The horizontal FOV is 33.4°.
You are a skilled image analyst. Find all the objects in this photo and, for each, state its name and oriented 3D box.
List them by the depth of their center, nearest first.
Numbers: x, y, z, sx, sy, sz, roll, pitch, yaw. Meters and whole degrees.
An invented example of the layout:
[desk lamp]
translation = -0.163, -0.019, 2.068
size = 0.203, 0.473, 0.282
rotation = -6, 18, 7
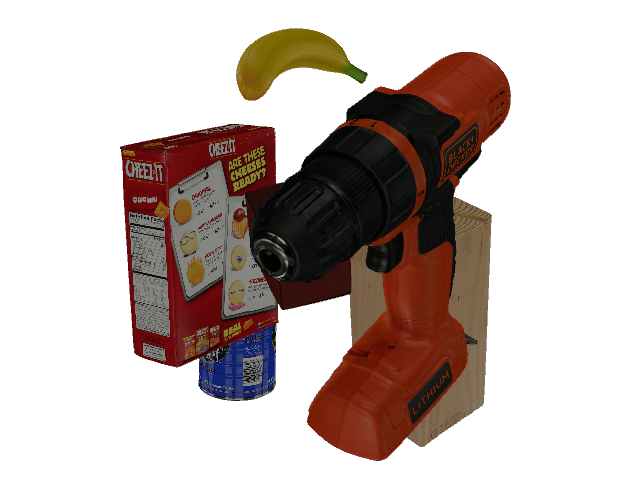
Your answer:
[power drill]
translation = 0.031, 0.018, 0.528
size = 0.057, 0.188, 0.184
rotation = 25, 43, 27
[foam brick]
translation = -0.016, 0.001, 0.747
size = 0.053, 0.051, 0.078
rotation = -15, 41, -15
[wood block]
translation = 0.087, 0.065, 0.945
size = 0.090, 0.206, 0.091
rotation = -27, 39, -32
[banana]
translation = -0.027, -0.167, 0.985
size = 0.070, 0.037, 0.197
rotation = 38, 31, 20
[cracker box]
translation = -0.118, 0.000, 1.074
size = 0.072, 0.214, 0.163
rotation = 9, 18, 35
[coffee can]
translation = -0.107, 0.122, 1.381
size = 0.103, 0.140, 0.103
rotation = 2, 19, -1
